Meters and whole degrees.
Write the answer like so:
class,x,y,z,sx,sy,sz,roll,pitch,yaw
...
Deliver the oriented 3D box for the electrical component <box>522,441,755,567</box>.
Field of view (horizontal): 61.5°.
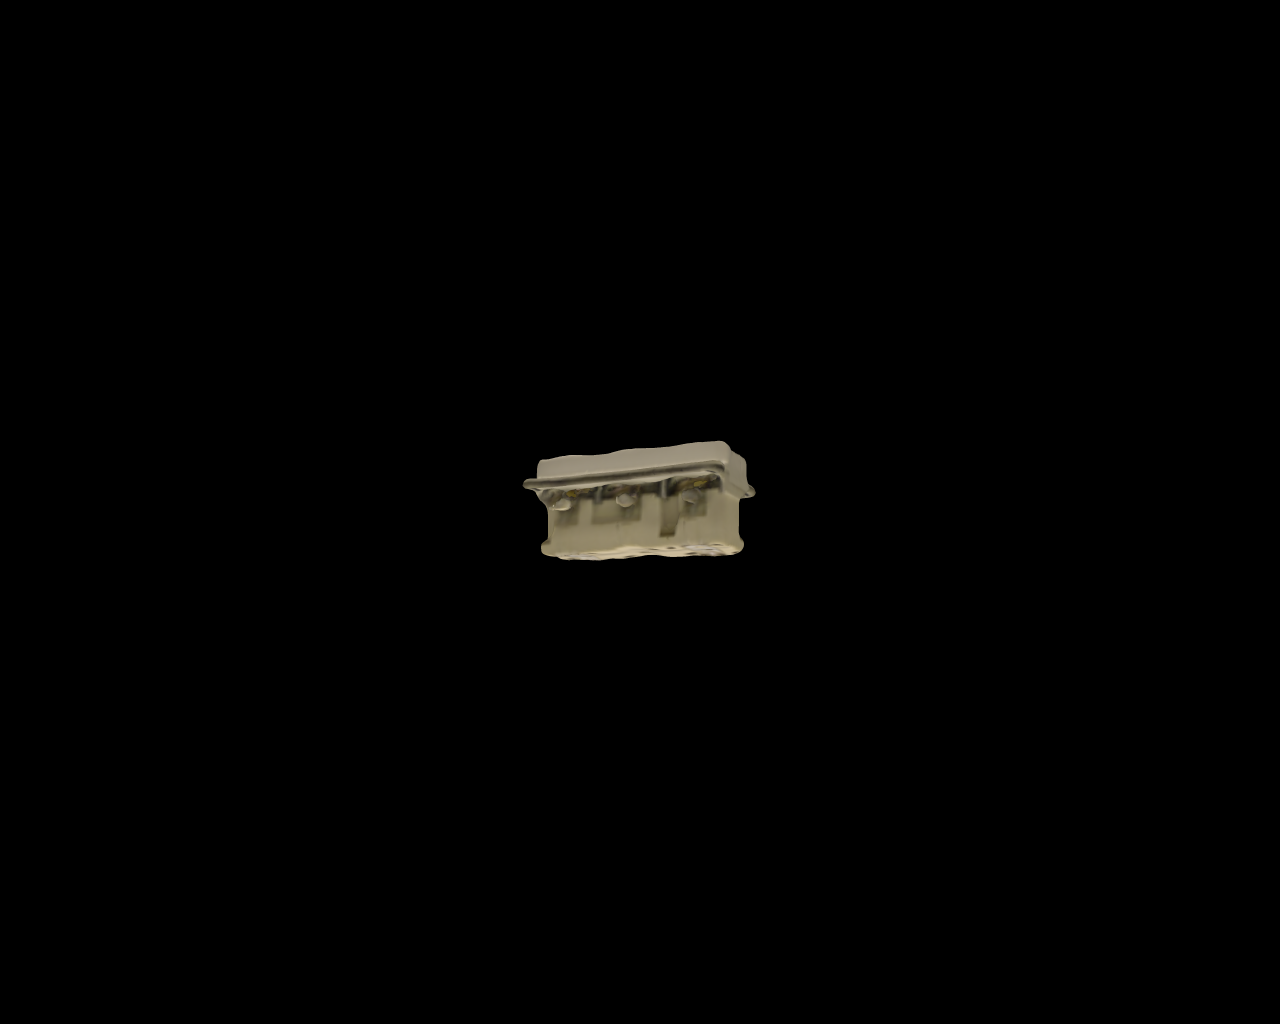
class,x,y,z,sx,sy,sz,roll,pitch,yaw
electrical component,0.001,-0.003,0.650,0.121,0.063,0.078,-4,-11,20
